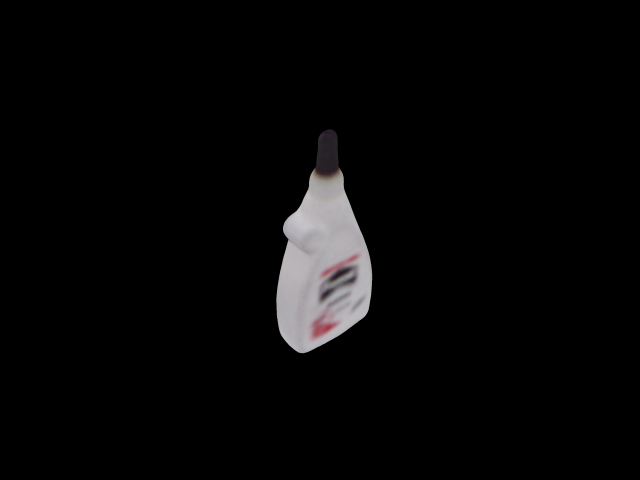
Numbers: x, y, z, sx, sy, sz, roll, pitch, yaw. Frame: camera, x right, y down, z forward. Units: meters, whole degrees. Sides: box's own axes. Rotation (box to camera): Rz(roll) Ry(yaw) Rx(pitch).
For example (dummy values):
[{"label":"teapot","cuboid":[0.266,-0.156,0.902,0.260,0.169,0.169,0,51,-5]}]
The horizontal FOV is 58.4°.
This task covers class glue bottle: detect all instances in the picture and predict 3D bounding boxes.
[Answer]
[{"label":"glue bottle","cuboid":[0.004,0.001,0.400,0.078,0.173,0.037,-30,49,-31]}]
